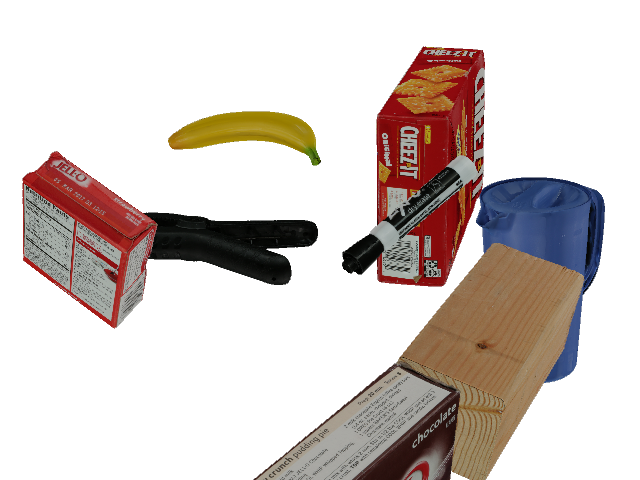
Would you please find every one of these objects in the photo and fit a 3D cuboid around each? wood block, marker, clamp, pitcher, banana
[{"bbox_3d":[0.141,0.095,0.899,0.091,0.090,0.205,21,35,21],"label":"wood block"},{"bbox_3d":[0.060,-0.017,0.722,0.121,0.020,0.020,-40,18,-23],"label":"marker"},{"bbox_3d":[-0.108,0.001,0.935,0.210,0.036,0.164,5,12,0],"label":"clamp"},{"bbox_3d":[0.276,0.047,1.333,0.149,0.243,0.145,2,22,15],"label":"pitcher"},{"bbox_3d":[-0.088,-0.133,1.317,0.198,0.037,0.069,6,40,15],"label":"banana"}]

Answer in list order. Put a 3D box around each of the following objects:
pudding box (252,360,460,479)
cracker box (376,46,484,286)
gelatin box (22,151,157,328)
[{"bbox_3d":[0.013,0.118,0.460,0.039,0.090,0.113,25,41,30],"label":"pudding box"},{"bbox_3d":[0.109,-0.076,1.014,0.072,0.164,0.213,6,27,16],"label":"cracker box"},{"bbox_3d":[-0.135,0.001,0.615,0.073,0.030,0.089,35,-36,9],"label":"gelatin box"}]
